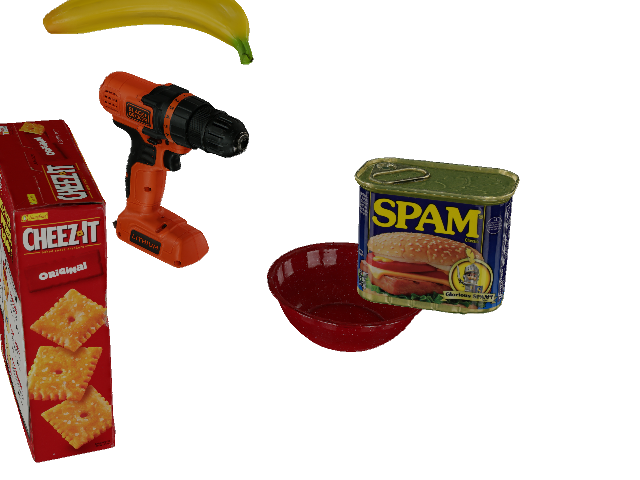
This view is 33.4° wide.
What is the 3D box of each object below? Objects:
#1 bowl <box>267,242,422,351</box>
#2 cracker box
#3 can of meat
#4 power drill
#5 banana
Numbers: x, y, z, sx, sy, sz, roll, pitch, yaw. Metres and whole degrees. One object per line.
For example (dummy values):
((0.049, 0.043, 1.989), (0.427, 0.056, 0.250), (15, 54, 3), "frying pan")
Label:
((0.027, 0.063, 1.059), (0.162, 0.055, 0.162), (3, 28, -2), "bowl")
((-0.209, 0.034, 0.825), (0.072, 0.214, 0.164), (-7, 30, -22), "cracker box")
((0.073, -0.003, 0.693), (0.102, 0.084, 0.057), (7, 23, 16), "can of meat")
((-0.152, -0.069, 1.107), (0.185, 0.188, 0.057), (25, 35, 30), "power drill")
((-0.142, -0.197, 0.926), (0.198, 0.037, 0.069), (10, 48, 15), "banana")
